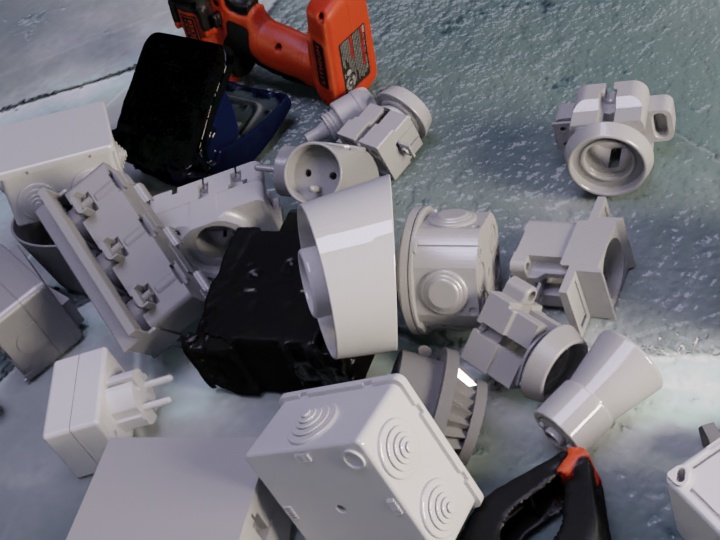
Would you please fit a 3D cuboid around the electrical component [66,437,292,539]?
[{"bbox_3d":[-0.108,0.183,0.569,0.105,0.060,0.186,-4,46,22],"label":"electrical component"}]

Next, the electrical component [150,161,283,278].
[{"bbox_3d":[-0.106,-0.033,0.793,0.089,0.050,0.055,-19,42,7],"label":"electrical component"}]

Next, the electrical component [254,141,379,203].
[{"bbox_3d":[-0.036,-0.069,0.768,0.079,0.077,0.044,8,95,20],"label":"electrical component"}]

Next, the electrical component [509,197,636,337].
[{"bbox_3d":[0.129,-0.003,0.661,0.064,0.042,0.081,6,49,32],"label":"electrical component"}]

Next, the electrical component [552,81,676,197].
[{"bbox_3d":[0.168,-0.086,0.717,0.078,0.058,0.057,-2,44,23],"label":"electrical component"}]

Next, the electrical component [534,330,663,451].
[{"bbox_3d":[0.128,0.070,0.589,0.065,0.044,0.044,-42,45,-12],"label":"electrical component"}]

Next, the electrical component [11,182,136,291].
[{"bbox_3d":[-0.210,-0.033,0.832,0.099,0.064,0.099,-13,43,13],"label":"electrical component"}]

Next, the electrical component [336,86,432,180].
[{"bbox_3d":[0.022,-0.105,0.812,0.066,0.048,0.055,26,69,41],"label":"electrical component"}]

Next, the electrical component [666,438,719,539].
[{"bbox_3d":[0.196,0.123,0.488,0.062,0.061,0.096,-32,42,-8],"label":"electrical component"}]

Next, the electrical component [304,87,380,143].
[{"bbox_3d":[-0.015,-0.116,0.848,0.061,0.035,0.035,-30,42,-3],"label":"electrical component"}]

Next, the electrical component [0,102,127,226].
[{"bbox_3d":[-0.230,-0.082,0.826,0.100,0.048,0.099,-16,34,-9],"label":"electrical component"}]

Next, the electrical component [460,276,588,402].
[{"bbox_3d":[0.097,0.045,0.619,0.055,0.048,0.066,33,106,37],"label":"electrical component"}]

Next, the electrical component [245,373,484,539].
[{"bbox_3d":[0.001,0.107,0.554,0.100,0.099,0.048,-15,27,41],"label":"electrical component"}]

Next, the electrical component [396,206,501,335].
[{"bbox_3d":[0.055,0.001,0.665,0.051,0.080,0.080,1,48,19],"label":"electrical component"}]

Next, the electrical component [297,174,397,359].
[{"bbox_3d":[0.000,0.000,0.608,0.064,0.099,0.099,-13,41,-9],"label":"electrical component"}]

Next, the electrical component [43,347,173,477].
[{"bbox_3d":[-0.157,0.087,0.699,0.077,0.047,0.065,-17,43,9],"label":"electrical component"}]

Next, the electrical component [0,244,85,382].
[{"bbox_3d":[-0.256,0.025,0.796,0.061,0.061,0.096,-41,45,-18],"label":"electrical component"}]

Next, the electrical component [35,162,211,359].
[{"bbox_3d":[-0.157,-0.008,0.731,0.063,0.079,0.121,-38,72,6],"label":"electrical component"}]
